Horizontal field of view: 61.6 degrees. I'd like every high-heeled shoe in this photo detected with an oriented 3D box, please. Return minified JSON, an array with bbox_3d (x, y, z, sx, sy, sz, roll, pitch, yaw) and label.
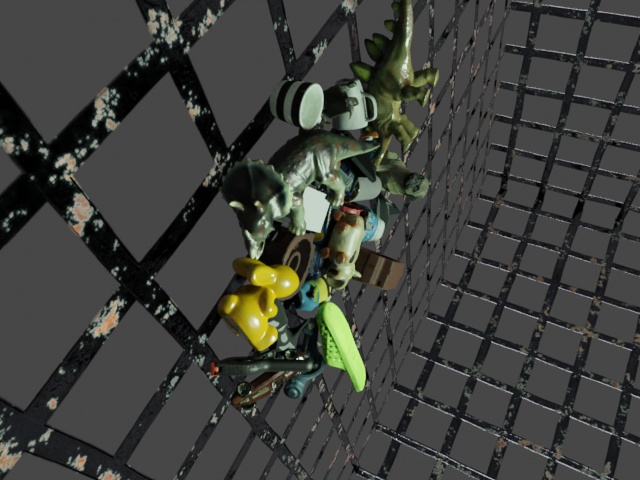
[{"bbox_3d":[-0.126,0.212,1.255,0.145,0.086,0.248,-43,141,14],"label":"high-heeled shoe"}]

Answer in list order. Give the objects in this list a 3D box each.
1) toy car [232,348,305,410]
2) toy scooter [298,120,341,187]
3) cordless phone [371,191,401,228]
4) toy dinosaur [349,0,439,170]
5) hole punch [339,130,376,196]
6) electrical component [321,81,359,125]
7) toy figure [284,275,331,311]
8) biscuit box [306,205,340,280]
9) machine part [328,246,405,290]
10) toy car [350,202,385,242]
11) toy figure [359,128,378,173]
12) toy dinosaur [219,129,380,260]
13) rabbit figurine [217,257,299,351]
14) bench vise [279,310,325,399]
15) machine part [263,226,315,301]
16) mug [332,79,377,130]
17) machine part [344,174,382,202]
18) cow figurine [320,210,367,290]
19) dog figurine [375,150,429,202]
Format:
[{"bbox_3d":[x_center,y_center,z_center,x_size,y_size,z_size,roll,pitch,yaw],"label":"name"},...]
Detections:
[{"bbox_3d":[-0.118,0.337,1.283,0.202,0.053,0.089,-32,148,-23],"label":"toy car"},{"bbox_3d":[-0.016,-0.170,1.160,0.135,0.075,0.183,-65,154,-10],"label":"toy scooter"},{"bbox_3d":[0.151,-0.054,1.641,0.184,0.088,0.147,-52,-168,12],"label":"cordless phone"},{"bbox_3d":[0.164,-0.366,1.240,0.105,0.199,0.470,-58,166,-49],"label":"toy dinosaur"},{"bbox_3d":[0.070,-0.184,1.306,0.142,0.092,0.116,41,31,-30],"label":"hole punch"},{"bbox_3d":[0.037,-0.293,1.163,0.045,0.102,0.078,-39,117,-57],"label":"electrical component"},{"bbox_3d":[-0.027,0.132,1.365,0.180,0.082,0.089,-1,107,-63],"label":"toy figure"},{"bbox_3d":[-0.003,-0.004,1.338,0.063,0.059,0.202,-27,131,-61],"label":"biscuit box"},{"bbox_3d":[0.119,0.067,1.487,0.087,0.201,0.201,-69,158,2],"label":"machine part"},{"bbox_3d":[0.126,-0.041,1.477,0.162,0.103,0.109,-160,-94,-73],"label":"toy car"},{"bbox_3d":[0.132,-0.256,1.436,0.064,0.058,0.154,15,73,-36],"label":"toy figure"},{"bbox_3d":[-0.033,-0.131,1.004,0.405,0.131,0.192,-46,152,-23],"label":"toy dinosaur"},{"bbox_3d":[-0.122,0.106,1.081,0.173,0.122,0.162,-38,123,-21],"label":"rabbit figurine"},{"bbox_3d":[-0.033,0.294,1.434,0.223,0.129,0.240,-44,149,-53],"label":"bench vise"},{"bbox_3d":[-0.075,0.052,1.224,0.179,0.056,0.179,-50,151,-42],"label":"machine part"},{"bbox_3d":[0.075,-0.311,1.225,0.081,0.110,0.107,-38,128,-47],"label":"mug"},{"bbox_3d":[0.104,-0.144,1.450,0.243,0.079,0.079,-12,118,-63],"label":"machine part"},{"bbox_3d":[0.061,0.028,1.327,0.127,0.086,0.194,5,102,-61],"label":"cow figurine"},{"bbox_3d":[0.245,-0.192,1.588,0.172,0.191,0.121,-56,153,-35],"label":"dog figurine"}]
